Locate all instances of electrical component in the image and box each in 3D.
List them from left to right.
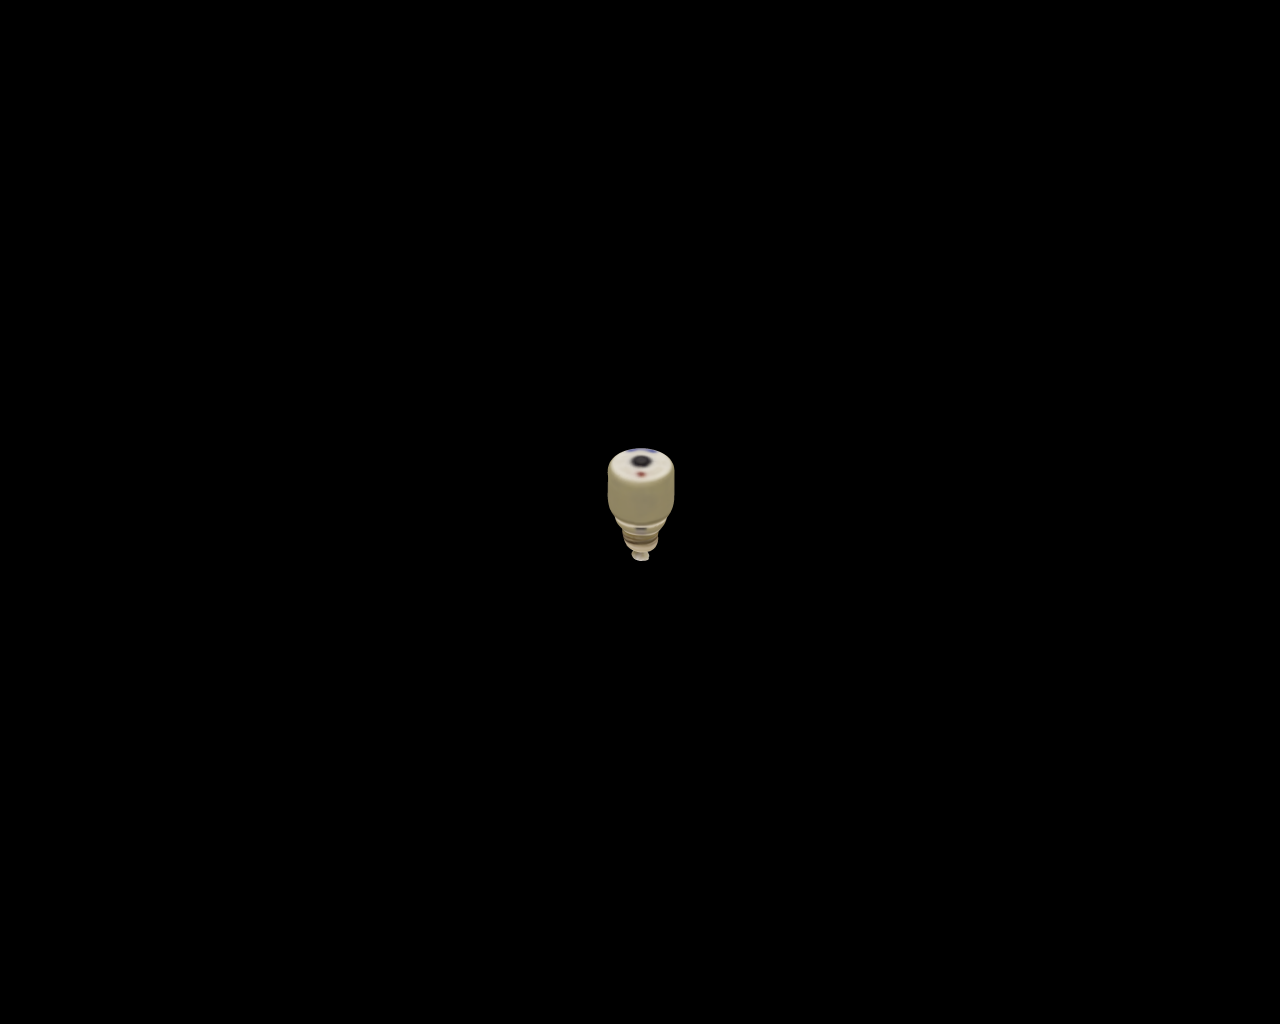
[{"bbox_3d":[0.001,-0.003,0.650,0.040,0.078,0.040,0,37,0],"label":"electrical component"}]
